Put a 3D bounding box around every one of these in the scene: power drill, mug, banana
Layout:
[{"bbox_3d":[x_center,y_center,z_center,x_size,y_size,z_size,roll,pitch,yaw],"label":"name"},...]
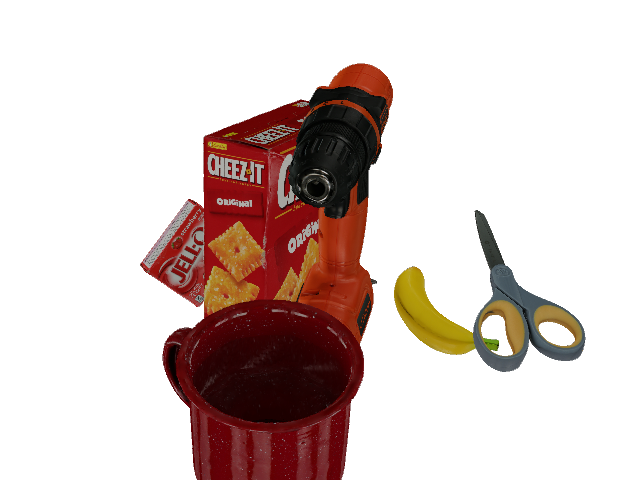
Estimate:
[{"bbox_3d":[0.011,-0.011,0.731,0.057,0.188,0.184,11,29,9],"label":"power drill"},{"bbox_3d":[-0.036,0.086,0.556,0.117,0.081,0.093,23,42,25],"label":"mug"},{"bbox_3d":[0.122,0.081,1.204,0.069,0.037,0.198,4,23,-26],"label":"banana"}]

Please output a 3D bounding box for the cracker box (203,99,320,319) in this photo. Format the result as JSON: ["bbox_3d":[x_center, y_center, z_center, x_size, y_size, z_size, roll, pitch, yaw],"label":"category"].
[{"bbox_3d":[-0.031,0.000,0.931,0.072,0.214,0.164,13,23,24],"label":"cracker box"}]

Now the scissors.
[{"bbox_3d":[0.170,0.038,0.890,0.096,0.016,0.201,8,38,7],"label":"scissors"}]

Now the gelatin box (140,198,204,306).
[{"bbox_3d":[-0.132,0.013,1.115,0.073,0.089,0.030,38,-4,-30],"label":"gelatin box"}]
